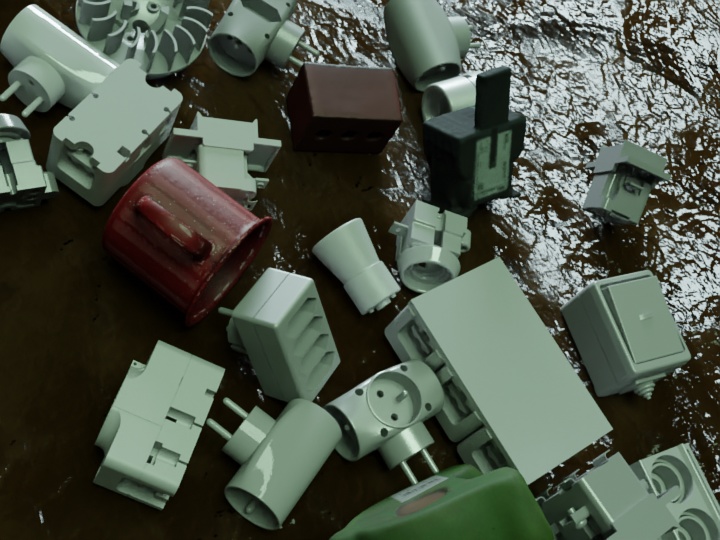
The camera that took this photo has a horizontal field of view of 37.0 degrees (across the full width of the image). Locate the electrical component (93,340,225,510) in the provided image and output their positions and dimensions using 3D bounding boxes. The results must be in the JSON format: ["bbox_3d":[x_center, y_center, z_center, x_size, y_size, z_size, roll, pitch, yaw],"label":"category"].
[{"bbox_3d":[-0.132,0.097,0.685,0.056,0.050,0.089,25,57,-9],"label":"electrical component"}]

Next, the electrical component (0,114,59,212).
[{"bbox_3d":[-0.244,-0.072,0.729,0.066,0.048,0.055,-12,77,-28],"label":"electrical component"}]

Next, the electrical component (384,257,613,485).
[{"bbox_3d":[0.097,0.080,0.784,0.089,0.061,0.150,-24,76,-31],"label":"electrical component"}]

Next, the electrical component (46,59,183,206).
[{"bbox_3d":[-0.175,-0.095,0.764,0.050,0.055,0.089,37,56,-2],"label":"electrical component"}]

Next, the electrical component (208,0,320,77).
[{"bbox_3d":[-0.071,-0.187,0.864,0.079,0.043,0.077,30,56,-6],"label":"electrical component"}]

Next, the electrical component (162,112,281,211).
[{"bbox_3d":[-0.102,-0.077,0.794,0.081,0.042,0.063,4,65,-20],"label":"electrical component"}]

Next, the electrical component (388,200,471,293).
[{"bbox_3d":[0.054,-0.016,0.827,0.066,0.048,0.055,18,51,-13],"label":"electrical component"}]

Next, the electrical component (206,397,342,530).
[{"bbox_3d":[-0.064,0.116,0.707,0.079,0.044,0.077,38,56,-1],"label":"electrical component"}]

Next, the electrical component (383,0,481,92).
[{"bbox_3d":[0.069,-0.199,0.930,0.079,0.043,0.077,-11,69,-28],"label":"electrical component"}]

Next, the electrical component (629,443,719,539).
[{"bbox_3d":[0.228,0.197,0.778,0.079,0.063,0.121,-13,70,-28],"label":"electrical component"}]

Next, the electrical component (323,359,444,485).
[{"bbox_3d":[0.026,0.112,0.748,0.077,0.044,0.079,-25,76,-31],"label":"electrical component"}]

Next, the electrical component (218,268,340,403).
[{"bbox_3d":[-0.064,0.042,0.734,0.076,0.083,0.047,14,50,30],"label":"electrical component"}]

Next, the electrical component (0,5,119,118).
[{"bbox_3d":[-0.225,-0.140,0.773,0.077,0.044,0.079,36,56,-3],"label":"electrical component"}]

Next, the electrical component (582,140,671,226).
[{"bbox_3d":[0.222,-0.071,0.911,0.042,0.081,0.063,21,87,-11],"label":"electrical component"}]

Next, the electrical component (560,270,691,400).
[{"bbox_3d":[0.213,0.054,0.848,0.062,0.061,0.096,-10,69,-27],"label":"electrical component"}]

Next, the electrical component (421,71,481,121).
[{"bbox_3d":[0.084,-0.134,0.897,0.047,0.055,0.055,-16,71,-25],"label":"electrical component"}]

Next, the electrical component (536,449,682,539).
[{"bbox_3d":[0.148,0.172,0.721,0.079,0.121,0.063,-26,74,-31],"label":"electrical component"}]

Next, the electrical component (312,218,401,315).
[{"bbox_3d":[0.000,0.000,0.798,0.044,0.044,0.065,-30,83,-32],"label":"electrical component"}]
